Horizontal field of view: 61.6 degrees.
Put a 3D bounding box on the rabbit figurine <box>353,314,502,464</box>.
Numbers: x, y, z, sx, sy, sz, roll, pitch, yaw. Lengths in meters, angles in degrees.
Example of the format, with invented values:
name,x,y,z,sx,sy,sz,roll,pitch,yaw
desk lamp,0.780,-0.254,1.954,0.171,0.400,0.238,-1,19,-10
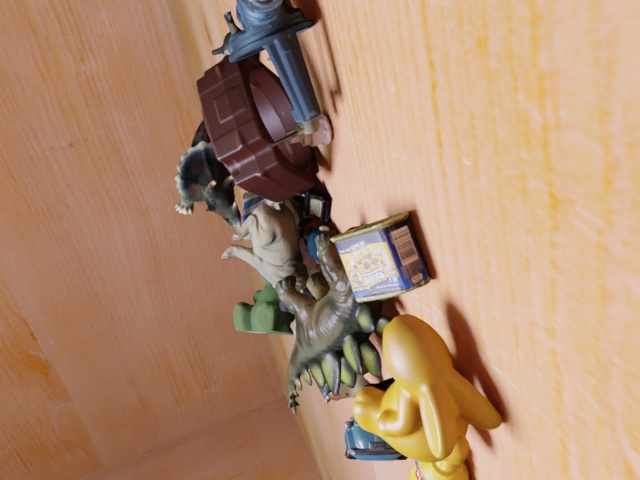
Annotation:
name,x,y,z,sx,sy,sz,roll,pitch,yaw
rabbit figurine,0.108,0.165,0.590,0.163,0.122,0.173,44,150,54

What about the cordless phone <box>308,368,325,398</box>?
name,x,y,z,sx,sy,sz,roll,pitch,yaw
cordless phone,-0.005,0.233,1.144,0.184,0.089,0.147,61,174,-32

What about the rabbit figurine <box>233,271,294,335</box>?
name,x,y,z,sx,sy,sz,roll,pitch,yaw
rabbit figurine,-0.083,0.109,1.116,0.121,0.159,0.170,-12,70,51

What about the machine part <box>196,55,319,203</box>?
name,x,y,z,sx,sy,sz,roll,pitch,yaw
machine part,-0.092,-0.168,0.823,0.201,0.087,0.201,16,-127,-64

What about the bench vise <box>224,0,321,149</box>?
name,x,y,z,sx,sy,sz,roll,pitch,yaw
bench vise,-0.051,-0.244,0.668,0.240,0.129,0.224,66,166,-18

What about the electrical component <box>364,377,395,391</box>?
name,x,y,z,sx,sy,sz,roll,pitch,yaw
electrical component,0.106,0.259,0.835,0.119,0.075,0.048,90,158,-45

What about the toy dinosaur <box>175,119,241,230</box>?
name,x,y,z,sx,sy,sz,roll,pitch,yaw
toy dinosaur,-0.214,-0.184,1.107,0.192,0.131,0.405,115,160,-46

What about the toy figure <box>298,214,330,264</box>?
name,x,y,z,sx,sy,sz,roll,pitch,yaw
toy figure,-0.004,-0.002,0.966,0.057,0.064,0.155,33,-170,-24

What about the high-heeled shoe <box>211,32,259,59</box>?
name,x,y,z,sx,sy,sz,roll,pitch,yaw
high-heeled shoe,-0.135,-0.316,1.116,0.145,0.086,0.248,9,142,41

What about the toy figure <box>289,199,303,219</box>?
name,x,y,z,sx,sy,sz,roll,pitch,yaw
toy figure,-0.071,-0.036,1.131,0.082,0.089,0.179,40,144,58

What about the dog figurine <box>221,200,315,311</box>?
name,x,y,z,sx,sy,sz,roll,pitch,yaw
dog figurine,-0.054,0.029,0.946,0.190,0.121,0.172,39,142,2

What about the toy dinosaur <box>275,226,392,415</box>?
name,x,y,z,sx,sy,sz,roll,pitch,yaw
toy dinosaur,0.014,0.133,0.828,0.199,0.105,0.471,63,146,24

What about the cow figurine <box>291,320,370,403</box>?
name,x,y,z,sx,sy,sz,roll,pitch,yaw
cow figurine,0.022,0.208,0.987,0.195,0.127,0.085,46,162,22

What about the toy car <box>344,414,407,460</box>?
name,x,y,z,sx,sy,sz,roll,pitch,yaw
toy car,0.098,0.332,0.955,0.161,0.109,0.103,75,-164,-77

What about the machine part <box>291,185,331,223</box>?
name,x,y,z,sx,sy,sz,roll,pitch,yaw
machine part,-0.041,-0.081,0.939,0.139,0.039,0.084,28,158,16
